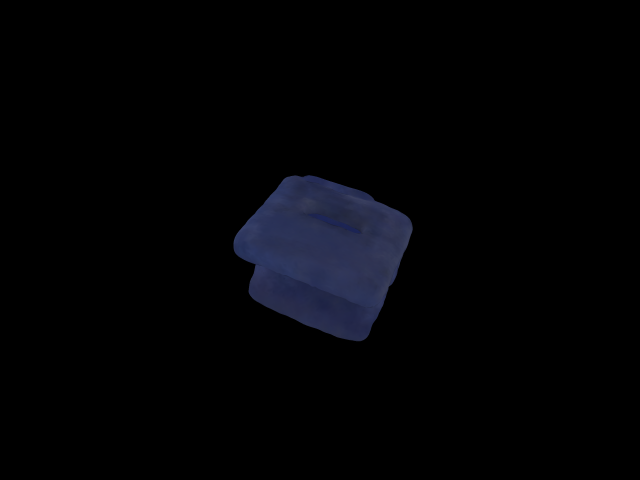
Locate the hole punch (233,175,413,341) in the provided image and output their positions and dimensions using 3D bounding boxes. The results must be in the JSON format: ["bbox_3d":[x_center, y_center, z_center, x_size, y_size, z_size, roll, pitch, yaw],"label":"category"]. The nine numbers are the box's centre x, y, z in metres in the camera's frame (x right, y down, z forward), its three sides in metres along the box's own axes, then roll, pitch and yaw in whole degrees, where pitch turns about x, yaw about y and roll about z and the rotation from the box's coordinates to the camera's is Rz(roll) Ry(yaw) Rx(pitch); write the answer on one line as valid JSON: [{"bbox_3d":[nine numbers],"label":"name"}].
[{"bbox_3d":[0.004,0.001,0.400,0.108,0.091,0.101,20,66,10],"label":"hole punch"}]
